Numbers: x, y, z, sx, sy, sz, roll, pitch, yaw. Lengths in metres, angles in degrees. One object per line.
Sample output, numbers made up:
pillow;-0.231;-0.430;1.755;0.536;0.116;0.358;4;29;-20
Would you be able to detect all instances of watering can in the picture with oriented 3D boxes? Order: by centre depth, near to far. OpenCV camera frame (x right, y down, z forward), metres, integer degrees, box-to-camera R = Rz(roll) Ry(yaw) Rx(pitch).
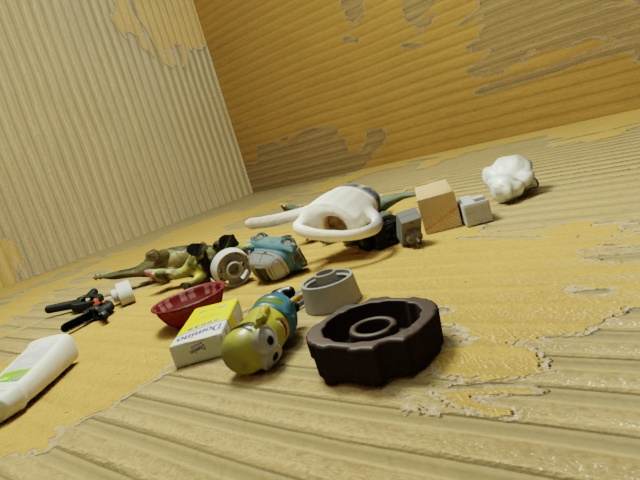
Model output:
watering can;0.004;-0.064;1.265;0.348;0.102;0.228;7;29;30

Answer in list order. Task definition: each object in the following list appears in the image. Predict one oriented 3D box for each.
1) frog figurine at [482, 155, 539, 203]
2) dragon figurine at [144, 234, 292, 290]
frog figurine;0.487;-0.162;1.351;0.138;0.121;0.160;20;21;41
dragon figurine;-0.292;0.054;1.477;0.412;0.122;0.242;-14;2;-15
